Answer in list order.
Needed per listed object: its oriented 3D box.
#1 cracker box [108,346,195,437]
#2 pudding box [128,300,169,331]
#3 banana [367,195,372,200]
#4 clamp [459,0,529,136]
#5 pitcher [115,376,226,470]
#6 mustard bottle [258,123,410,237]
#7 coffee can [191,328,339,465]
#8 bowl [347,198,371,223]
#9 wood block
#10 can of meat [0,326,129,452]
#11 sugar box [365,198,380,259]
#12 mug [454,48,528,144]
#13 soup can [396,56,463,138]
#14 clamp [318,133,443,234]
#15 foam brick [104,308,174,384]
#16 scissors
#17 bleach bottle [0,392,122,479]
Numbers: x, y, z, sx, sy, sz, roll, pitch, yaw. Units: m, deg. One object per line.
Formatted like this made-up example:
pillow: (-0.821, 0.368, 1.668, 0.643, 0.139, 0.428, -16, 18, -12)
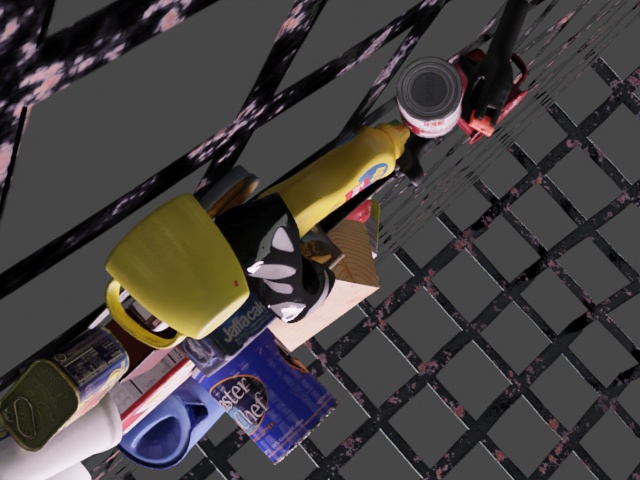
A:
cracker box: (-0.190, 0.141, 1.200, 0.213, 0.072, 0.164, -43, 175, -4)
pudding box: (-0.129, 0.044, 1.057, 0.090, 0.039, 0.113, -44, 176, 10)
banana: (-0.020, -0.004, 1.321, 0.069, 0.037, 0.198, 16, 139, -39)
clamp: (0.189, -0.188, 1.163, 0.171, 0.039, 0.120, -84, -163, -46)
pitcher: (-0.180, 0.188, 1.414, 0.145, 0.149, 0.242, -63, 168, 28)
mustard bottle: (0.020, -0.066, 1.089, 0.191, 0.058, 0.096, -37, 174, -26)
coffee can: (-0.062, 0.169, 1.215, 0.103, 0.140, 0.103, -43, 175, -5)
bowl: (0.015, -0.023, 1.416, 0.162, 0.055, 0.162, -42, 174, -6)
wood block: (-0.033, 0.060, 1.297, 0.090, 0.091, 0.206, 12, 144, -36)
can of meat: (-0.229, 0.132, 0.963, 0.102, 0.057, 0.083, -45, 176, 33)
sugar box: (0.041, 0.003, 1.539, 0.093, 0.048, 0.176, -46, -164, 22)
mug: (0.199, -0.186, 1.300, 0.117, 0.081, 0.093, -42, 174, -3)
soup can: (0.114, -0.146, 1.103, 0.068, 0.068, 0.102, -42, 174, 3)
clamp: (0.078, -0.085, 1.222, 0.165, 0.036, 0.209, -29, -164, 35)
foam brick: (-0.181, 0.100, 1.051, 0.051, 0.053, 0.078, -44, 174, 13)
scissors: (-0.120, 0.003, 0.929, 0.202, 0.016, 0.096, -45, 173, 26)
bleach bottle: (-0.293, 0.208, 0.981, 0.103, 0.068, 0.250, -16, -176, 25)
